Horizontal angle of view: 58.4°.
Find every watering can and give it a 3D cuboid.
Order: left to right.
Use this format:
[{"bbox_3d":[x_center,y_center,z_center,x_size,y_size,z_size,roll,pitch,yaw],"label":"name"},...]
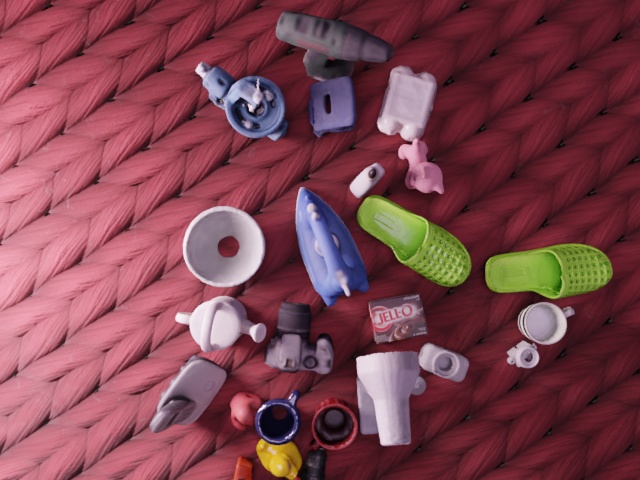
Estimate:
[{"bbox_3d":[-0.196,0.166,1.131,0.173,0.194,0.101,-12,89,-1],"label":"watering can"}]

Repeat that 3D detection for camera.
[{"bbox_3d":[-0.040,0.201,1.180,0.143,0.100,0.137,5,88,-1],"label":"camera"}]

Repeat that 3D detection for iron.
[{"bbox_3d":[0.011,0.004,1.165,0.118,0.141,0.258,-24,89,-1],"label":"iron"}]

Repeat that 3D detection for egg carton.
[{"bbox_3d":[0.186,-0.288,1.212,0.107,0.069,0.150,15,88,-1],"label":"egg carton"}]

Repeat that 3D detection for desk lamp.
[{"bbox_3d":[0.134,0.305,1.124,0.118,0.213,0.203,-4,89,-1],"label":"desk lamp"}]

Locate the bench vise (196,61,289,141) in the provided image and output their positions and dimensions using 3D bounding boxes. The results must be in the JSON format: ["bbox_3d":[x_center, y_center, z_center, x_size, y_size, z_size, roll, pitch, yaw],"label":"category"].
[{"bbox_3d":[-0.163,-0.278,1.130,0.207,0.219,0.121,18,88,0],"label":"bench vise"}]

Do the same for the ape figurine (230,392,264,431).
[{"bbox_3d":[-0.153,0.354,1.178,0.078,0.092,0.076,-30,89,-1],"label":"ape figurine"}]

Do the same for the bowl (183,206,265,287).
[{"bbox_3d":[-0.194,0.015,1.194,0.167,0.074,0.167,0,89,-1],"label":"bowl"}]

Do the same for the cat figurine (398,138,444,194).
[{"bbox_3d":[0.212,-0.149,1.185,0.067,0.117,0.128,-15,89,-1],"label":"cat figurine"}]

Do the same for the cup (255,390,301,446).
[{"bbox_3d":[-0.077,0.352,1.178,0.091,0.095,0.118,33,88,0],"label":"cup"}]

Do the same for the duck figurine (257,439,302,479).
[{"bbox_3d":[-0.086,0.454,1.180,0.104,0.086,0.077,38,88,0],"label":"duck figurine"}]

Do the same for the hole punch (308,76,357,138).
[{"bbox_3d":[0.026,-0.279,1.198,0.101,0.091,0.109,-6,89,-1],"label":"hole punch"}]

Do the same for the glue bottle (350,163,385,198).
[{"bbox_3d":[0.100,-0.126,1.155,0.078,0.173,0.037,-43,89,-2],"label":"glue bottle"}]

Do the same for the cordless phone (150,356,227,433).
[{"bbox_3d":[-0.264,0.309,1.131,0.094,0.185,0.148,33,88,0],"label":"cordless phone"}]

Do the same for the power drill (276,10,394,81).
[{"bbox_3d":[0.028,-0.378,1.142,0.229,0.208,0.076,18,88,0],"label":"power drill"}]
